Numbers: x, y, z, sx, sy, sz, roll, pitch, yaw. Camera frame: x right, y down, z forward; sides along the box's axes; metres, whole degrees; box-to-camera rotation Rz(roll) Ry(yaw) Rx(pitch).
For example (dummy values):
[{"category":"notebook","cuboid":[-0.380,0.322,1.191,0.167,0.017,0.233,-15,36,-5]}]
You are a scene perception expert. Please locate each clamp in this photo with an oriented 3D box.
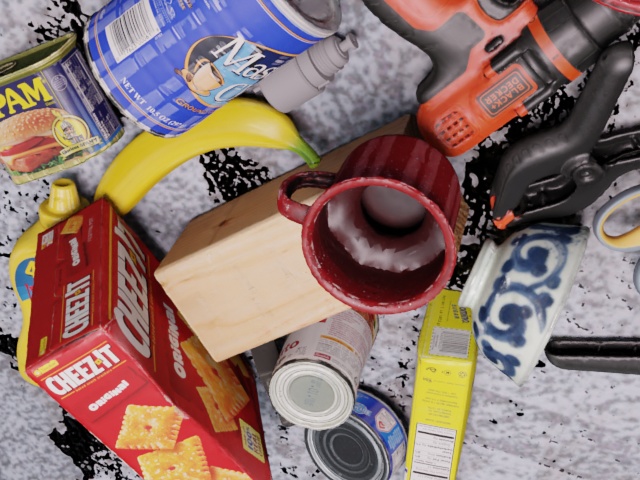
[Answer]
[{"category":"clamp","cuboid":[0.173,-0.064,0.710,0.172,0.039,0.120,-31,128,31]},{"category":"clamp","cuboid":[0.293,0.071,0.777,0.210,0.036,0.165,26,121,1]}]

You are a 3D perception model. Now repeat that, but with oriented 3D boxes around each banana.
[{"category":"banana","cuboid":[-0.097,-0.064,0.795,0.198,0.037,0.069,-14,83,24]}]

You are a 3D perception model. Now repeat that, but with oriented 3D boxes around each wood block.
[{"category":"wood block","cuboid":[-0.005,0.000,0.786,0.206,0.090,0.090,-24,111,27]}]

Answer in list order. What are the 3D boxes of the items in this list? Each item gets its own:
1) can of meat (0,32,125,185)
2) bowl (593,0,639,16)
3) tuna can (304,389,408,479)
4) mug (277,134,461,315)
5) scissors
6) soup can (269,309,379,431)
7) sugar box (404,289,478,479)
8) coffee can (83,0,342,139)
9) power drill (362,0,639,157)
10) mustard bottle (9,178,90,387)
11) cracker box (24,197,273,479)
[{"category":"can of meat","cuboid":[-0.210,-0.097,0.805,0.102,0.057,0.084,-15,118,23]},{"category":"bowl","cuboid":[0.186,-0.202,0.560,0.162,0.055,0.162,0,90,21]},{"category":"tuna can","cuboid":[0.029,0.169,0.895,0.086,0.033,0.086,17,124,28]},{"category":"mug","cuboid":[0.031,-0.017,0.662,0.117,0.081,0.093,13,122,8]},{"category":"scissors","cuboid":[0.288,-0.016,0.717,0.202,0.016,0.096,-13,108,10]},{"category":"soup can","cuboid":[0.004,0.091,0.829,0.068,0.102,0.068,7,122,11]},{"category":"sugar box","cuboid":[0.095,0.137,0.838,0.048,0.093,0.176,7,122,11]},{"category":"coffee can","cuboid":[-0.071,-0.145,0.708,0.140,0.102,0.102,-30,109,27]},{"category":"power drill","cuboid":[0.096,-0.166,0.679,0.185,0.057,0.187,-37,104,25]},{"category":"mustard bottle","cuboid":[-0.206,0.037,0.882,0.096,0.058,0.192,7,121,4]},{"category":"cracker box","cuboid":[-0.123,0.094,0.800,0.072,0.164,0.213,-30,124,9]}]
